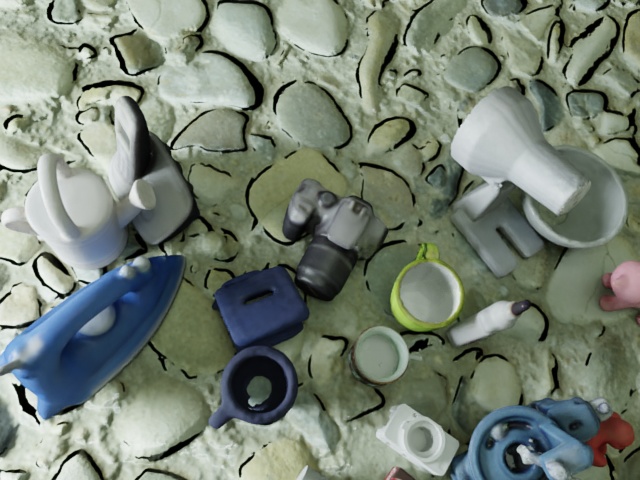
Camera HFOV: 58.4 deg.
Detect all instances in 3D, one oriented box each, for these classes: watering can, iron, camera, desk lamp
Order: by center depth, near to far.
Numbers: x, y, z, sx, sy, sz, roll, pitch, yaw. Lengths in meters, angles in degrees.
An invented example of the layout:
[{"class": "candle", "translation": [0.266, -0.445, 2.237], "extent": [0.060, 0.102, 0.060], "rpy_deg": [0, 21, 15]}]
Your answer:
[{"class": "iron", "translation": [-0.267, 0.087, 0.692], "extent": [0.118, 0.141, 0.259], "rpy_deg": [42, 70, 7]}, {"class": "watering can", "translation": [-0.296, -0.041, 0.704], "extent": [0.173, 0.194, 0.101], "rpy_deg": [-31, 78, -17]}, {"class": "camera", "translation": [0.007, 0.003, 0.787], "extent": [0.143, 0.100, 0.137], "rpy_deg": [28, 69, 2]}, {"class": "desk lamp", "translation": [0.265, -0.079, 0.797], "extent": [0.118, 0.213, 0.203], "rpy_deg": [-33, 79, -18]}]

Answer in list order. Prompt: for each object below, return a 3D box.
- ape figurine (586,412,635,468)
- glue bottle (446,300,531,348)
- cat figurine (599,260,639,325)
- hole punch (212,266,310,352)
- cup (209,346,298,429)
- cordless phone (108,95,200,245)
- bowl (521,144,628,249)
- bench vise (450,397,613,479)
[{"class": "ape figurine", "translation": [0.379, 0.258, 0.762], "extent": [0.078, 0.092, 0.076], "rpy_deg": [-36, 80, -18]}, {"class": "glue bottle", "translation": [0.228, 0.104, 0.748], "extent": [0.078, 0.173, 0.037], "rpy_deg": [-21, 75, -15]}, {"class": "cat figurine", "translation": [0.468, 0.071, 0.828], "extent": [0.128, 0.117, 0.067], "rpy_deg": [19, 69, -2]}, {"class": "hole punch", "translation": [-0.080, 0.087, 0.749], "extent": [0.109, 0.091, 0.101], "rpy_deg": [-22, 75, -15]}, {"class": "cup", "translation": [-0.086, 0.192, 0.709], "extent": [0.118, 0.095, 0.091], "rpy_deg": [-39, 80, -19]}, {"class": "cordless phone", "translation": [-0.221, -0.088, 0.737], "extent": [0.094, 0.185, 0.147], "rpy_deg": [-32, 78, -18]}, {"class": "bowl", "translation": [0.377, -0.057, 0.881], "extent": [0.167, 0.074, 0.167], "rpy_deg": [3, 71, -8]}, {"class": "bench vise", "translation": [0.269, 0.234, 0.684], "extent": [0.208, 0.219, 0.121], "rpy_deg": [-41, 81, -19]}]
